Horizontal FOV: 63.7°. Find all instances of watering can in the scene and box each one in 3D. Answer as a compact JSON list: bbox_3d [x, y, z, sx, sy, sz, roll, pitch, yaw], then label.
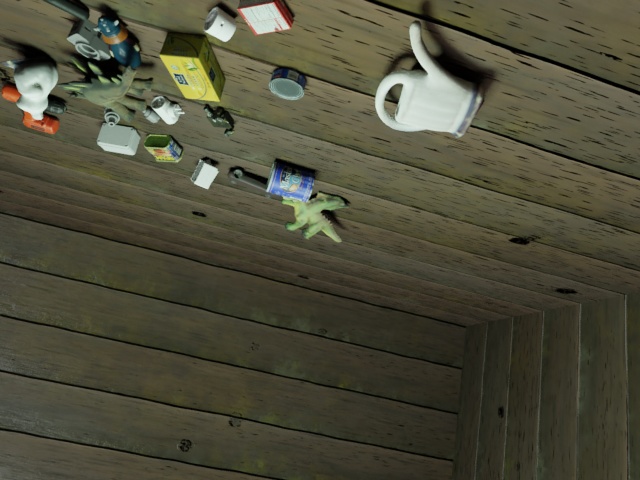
[{"bbox_3d":[0.240,-0.316,1.087,0.224,0.105,0.342,11,-18,-2],"label":"watering can"}]

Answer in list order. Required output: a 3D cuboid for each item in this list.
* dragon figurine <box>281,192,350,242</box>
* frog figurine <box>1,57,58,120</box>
[{"bbox_3d":[0.006,-0.097,1.934,0.407,0.124,0.240,23,-29,-35],"label":"dragon figurine"},{"bbox_3d":[-0.751,-0.400,1.366,0.123,0.157,0.139,-14,22,-13],"label":"frog figurine"}]
